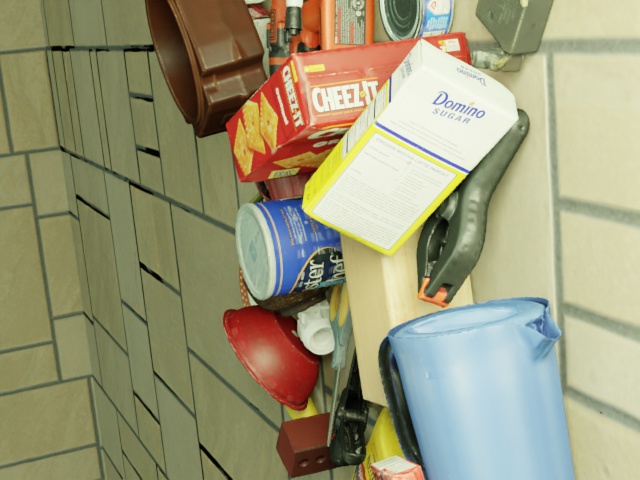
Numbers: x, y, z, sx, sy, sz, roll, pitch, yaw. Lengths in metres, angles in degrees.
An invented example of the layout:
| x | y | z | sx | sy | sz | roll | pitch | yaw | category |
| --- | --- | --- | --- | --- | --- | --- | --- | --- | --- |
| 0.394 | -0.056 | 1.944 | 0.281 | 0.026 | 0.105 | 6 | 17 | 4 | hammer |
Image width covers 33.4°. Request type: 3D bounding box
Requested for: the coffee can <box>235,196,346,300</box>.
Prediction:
| x | y | z | sx | sy | sz | roll | pitch | yaw | category |
| --- | --- | --- | --- | --- | --- | --- | --- | --- | --- |
| -0.007 | 0.001 | 1.136 | 0.103 | 0.140 | 0.103 | 170 | 90 | -68 | coffee can |

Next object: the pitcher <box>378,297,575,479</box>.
| x | y | z | sx | sy | sz | roll | pitch | yaw | category |
| --- | --- | --- | --- | --- | --- | --- | --- | --- | --- |
| 0.136 | 0.174 | 0.877 | 0.149 | 0.145 | 0.243 | -73 | -28 | -86 | pitcher |

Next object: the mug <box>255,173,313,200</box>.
| x | y | z | sx | sy | sz | roll | pitch | yaw | category |
| --- | --- | --- | --- | --- | --- | --- | --- | --- | --- |
| -0.032 | -0.078 | 1.220 | 0.117 | 0.093 | 0.081 | -20 | 85 | 40 | mug |

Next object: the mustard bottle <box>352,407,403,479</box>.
| x | y | z | sx | sy | sz | roll | pitch | yaw | category |
| --- | --- | --- | --- | --- | --- | --- | --- | --- | --- |
| 0.071 | 0.265 | 1.169 | 0.192 | 0.058 | 0.096 | 108 | 154 | -51 | mustard bottle |

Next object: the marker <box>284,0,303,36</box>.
| x | y | z | sx | sy | sz | roll | pitch | yaw | category |
| --- | --- | --- | --- | --- | --- | --- | --- | --- | --- |
| -0.025 | -0.268 | 1.081 | 0.020 | 0.020 | 0.121 | -177 | 89 | -68 | marker |

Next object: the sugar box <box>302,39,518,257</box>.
| x | y | z | sx | sy | sz | roll | pitch | yaw | category |
| --- | --- | --- | --- | --- | --- | --- | --- | --- | --- |
| 0.069 | -0.070 | 0.861 | 0.176 | 0.093 | 0.048 | -50 | 23 | 35 | sugar box |

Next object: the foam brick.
| x | y | z | sx | sy | sz | roll | pitch | yaw | category |
| --- | --- | --- | --- | --- | --- | --- | --- | --- | --- |
| -0.008 | 0.256 | 1.337 | 0.051 | 0.078 | 0.053 | -119 | 28 | -42 | foam brick |

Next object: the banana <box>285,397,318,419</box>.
| x | y | z | sx | sy | sz | roll | pitch | yaw | category |
| --- | --- | --- | --- | --- | --- | --- | --- | --- | --- |
| -0.043 | 0.192 | 1.450 | 0.069 | 0.037 | 0.198 | 50 | -175 | -42 | banana |

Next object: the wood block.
| x | y | z | sx | sy | sz | roll | pitch | yaw | category |
| --- | --- | --- | --- | --- | --- | --- | --- | --- | --- |
| 0.083 | 0.046 | 1.001 | 0.091 | 0.090 | 0.206 | -179 | 80 | -68 | wood block |

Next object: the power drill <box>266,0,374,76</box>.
| x | y | z | sx | sy | sz | roll | pitch | yaw | category |
| --- | --- | --- | --- | --- | --- | --- | --- | --- | --- |
| -0.007 | -0.206 | 1.140 | 0.188 | 0.057 | 0.184 | -162 | 69 | -65 | power drill |

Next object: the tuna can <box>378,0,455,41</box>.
| x | y | z | sx | sy | sz | roll | pitch | yaw | category |
| --- | --- | --- | --- | --- | --- | --- | --- | --- | --- |
| 0.085 | -0.215 | 0.955 | 0.086 | 0.033 | 0.086 | 170 | 90 | -68 | tuna can |

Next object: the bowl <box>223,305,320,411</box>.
| x | y | z | sx | sy | sz | roll | pitch | yaw | category |
| --- | --- | --- | --- | --- | --- | --- | --- | --- | --- |
| -0.050 | 0.136 | 1.354 | 0.162 | 0.055 | 0.162 | 47 | -168 | -14 | bowl |

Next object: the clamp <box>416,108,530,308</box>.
| x | y | z | sx | sy | sz | roll | pitch | yaw | category |
| --- | --- | --- | --- | --- | --- | --- | --- | --- | --- |
| 0.121 | -0.031 | 0.878 | 0.120 | 0.039 | 0.171 | 154 | 129 | -69 | clamp |

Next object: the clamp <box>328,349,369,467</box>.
| x | y | z | sx | sy | sz | roll | pitch | yaw | category |
| --- | --- | --- | --- | --- | --- | --- | --- | --- | --- |
| 0.038 | 0.191 | 1.214 | 0.210 | 0.036 | 0.164 | 104 | 177 | -68 | clamp |

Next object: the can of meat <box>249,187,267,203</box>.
| x | y | z | sx | sy | sz | roll | pitch | yaw | category |
| --- | --- | --- | --- | --- | --- | --- | --- | --- | --- |
| -0.047 | -0.020 | 1.340 | 0.102 | 0.057 | 0.084 | 145 | 111 | -67 | can of meat |

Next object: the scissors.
| x | y | z | sx | sy | sz | roll | pitch | yaw | category |
| --- | --- | --- | --- | --- | --- | --- | --- | --- | --- |
| 0.019 | 0.126 | 1.221 | 0.096 | 0.016 | 0.202 | -150 | 71 | -76 | scissors |

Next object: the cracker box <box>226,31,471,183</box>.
| x | y | z | sx | sy | sz | roll | pitch | yaw | category |
| --- | --- | --- | --- | --- | --- | --- | --- | --- | --- |
| 0.022 | -0.116 | 0.980 | 0.214 | 0.164 | 0.072 | 156 | 101 | -68 | cracker box |

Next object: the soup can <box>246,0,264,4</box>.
| x | y | z | sx | sy | sz | roll | pitch | yaw | category |
| --- | --- | --- | --- | --- | --- | --- | --- | --- | --- |
| -0.092 | -0.344 | 1.292 | 0.069 | 0.068 | 0.102 | 109 | 143 | -51 | soup can |

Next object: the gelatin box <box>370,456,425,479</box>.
| x | y | z | sx | sy | sz | roll | pitch | yaw | category |
| --- | --- | --- | --- | --- | --- | --- | --- | --- | --- |
| 0.072 | 0.224 | 0.894 | 0.089 | 0.030 | 0.073 | 146 | 108 | -80 | gelatin box |

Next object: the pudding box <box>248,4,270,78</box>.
| x | y | z | sx | sy | sz | roll | pitch | yaw | category |
| --- | --- | --- | --- | --- | --- | --- | --- | --- | --- |
| -0.093 | -0.249 | 1.374 | 0.090 | 0.039 | 0.113 | -130 | 36 | -50 | pudding box |
